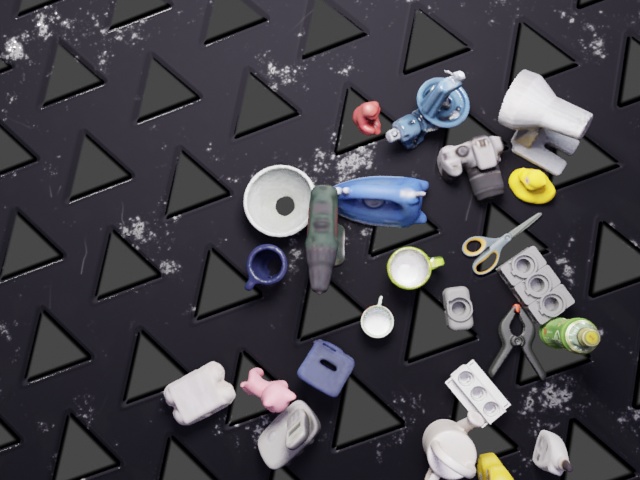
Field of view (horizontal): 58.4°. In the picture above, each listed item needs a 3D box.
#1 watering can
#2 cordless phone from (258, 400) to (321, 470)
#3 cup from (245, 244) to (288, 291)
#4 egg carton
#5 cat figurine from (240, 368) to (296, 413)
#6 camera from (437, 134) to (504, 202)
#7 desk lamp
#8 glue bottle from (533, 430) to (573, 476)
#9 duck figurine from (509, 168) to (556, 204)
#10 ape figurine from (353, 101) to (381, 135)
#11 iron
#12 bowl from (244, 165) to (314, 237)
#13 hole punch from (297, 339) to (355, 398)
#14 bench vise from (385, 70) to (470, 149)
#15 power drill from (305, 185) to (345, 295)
[{"bbox_3d":[0.270,0.429,1.173,0.101,0.194,0.173,12,85,6],"label":"watering can"},{"bbox_3d":[-0.071,0.423,1.207,0.094,0.185,0.147,43,89,8],"label":"cordless phone"},{"bbox_3d":[-0.121,0.069,1.295,0.091,0.095,0.118,39,88,8],"label":"cup"},{"bbox_3d":[-0.270,0.348,1.290,0.150,0.069,0.107,-29,82,1],"label":"egg carton"},{"bbox_3d":[-0.115,0.336,1.254,0.127,0.118,0.067,21,86,7],"label":"cat figurine"},{"bbox_3d":[0.349,-0.155,1.278,0.143,0.101,0.137,-15,83,3],"label":"camera"},{"bbox_3d":[0.476,-0.251,1.221,0.203,0.213,0.118,31,87,8],"label":"desk lamp"},{"bbox_3d":[0.479,0.443,1.165,0.037,0.173,0.078,19,86,7],"label":"glue bottle"},{"bbox_3d":[0.478,-0.126,1.271,0.104,0.086,0.077,33,87,8],"label":"duck figurine"},{"bbox_3d":[0.112,-0.287,1.316,0.076,0.092,0.078,31,87,8],"label":"ape figurine"},{"bbox_3d":[0.113,-0.096,1.270,0.258,0.141,0.119,3,84,5],"label":"iron"},{"bbox_3d":[-0.087,-0.085,1.320,0.167,0.075,0.167,-1,84,5],"label":"bowl"},{"bbox_3d":[0.013,0.281,1.263,0.108,0.091,0.101,29,87,7],"label":"hole punch"},{"bbox_3d":[0.246,-0.276,1.239,0.121,0.220,0.207,39,88,8],"label":"bench vise"},{"bbox_3d":[0.011,0.004,1.234,0.075,0.208,0.230,0,84,5],"label":"power drill"}]
